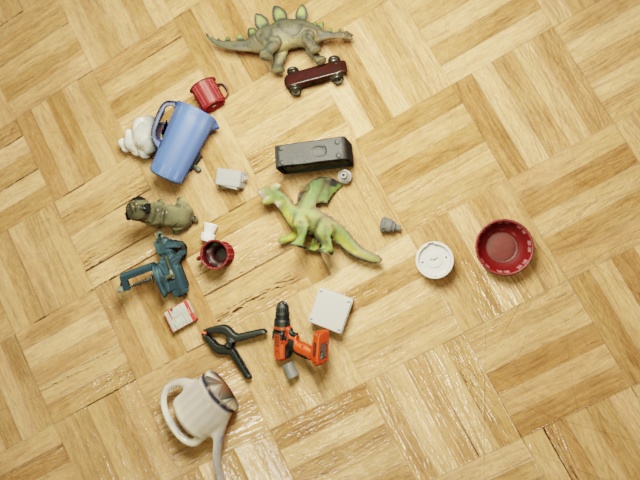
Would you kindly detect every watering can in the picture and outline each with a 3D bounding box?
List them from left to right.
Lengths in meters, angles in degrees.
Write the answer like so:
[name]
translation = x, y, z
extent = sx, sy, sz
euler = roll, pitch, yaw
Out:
[watering can]
translation = -0.340, 0.555, 1.581
extent = 0.224, 0.104, 0.349
euler = -42, 81, 5

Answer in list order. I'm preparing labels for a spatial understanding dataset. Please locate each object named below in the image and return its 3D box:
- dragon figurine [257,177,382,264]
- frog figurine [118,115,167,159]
[dragon figurine]
translation = 0.005, -0.079, 1.566
extent = 0.410, 0.121, 0.245
euler = 12, 81, 1
[frog figurine]
translation = -0.579, -0.331, 1.663
extent = 0.159, 0.124, 0.135
euler = -4, 107, -2
